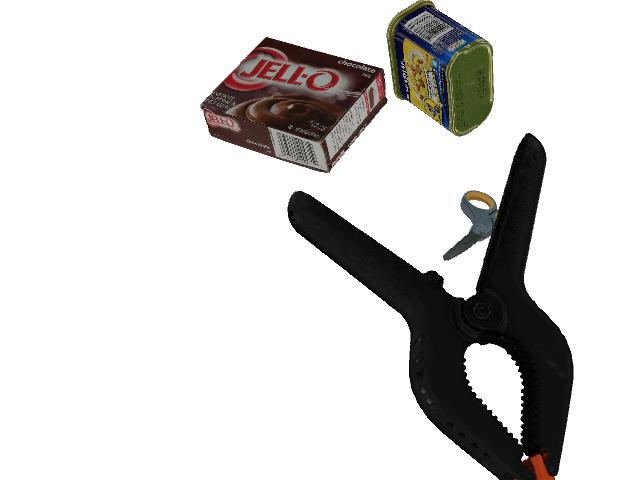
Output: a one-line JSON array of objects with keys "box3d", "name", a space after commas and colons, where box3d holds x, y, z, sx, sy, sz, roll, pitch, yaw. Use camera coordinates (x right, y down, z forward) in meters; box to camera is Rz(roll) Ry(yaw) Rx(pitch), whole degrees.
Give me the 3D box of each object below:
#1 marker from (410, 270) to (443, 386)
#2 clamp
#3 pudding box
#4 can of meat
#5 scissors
[{"box3d": [0.085, 0.074, 0.857, 0.020, 0.121, 0.020, 1, 37, -1], "name": "marker"}, {"box3d": [0.076, 0.043, 0.611, 0.164, 0.210, 0.036, -9, -19, -11], "name": "clamp"}, {"box3d": [-0.019, -0.104, 0.808, 0.114, 0.090, 0.039, 21, -34, 26], "name": "pudding box"}, {"box3d": [0.112, -0.156, 0.976, 0.057, 0.102, 0.084, -33, 51, -18], "name": "can of meat"}, {"box3d": [0.166, -0.020, 1.192, 0.201, 0.016, 0.096, -14, 40, -45], "name": "scissors"}]
